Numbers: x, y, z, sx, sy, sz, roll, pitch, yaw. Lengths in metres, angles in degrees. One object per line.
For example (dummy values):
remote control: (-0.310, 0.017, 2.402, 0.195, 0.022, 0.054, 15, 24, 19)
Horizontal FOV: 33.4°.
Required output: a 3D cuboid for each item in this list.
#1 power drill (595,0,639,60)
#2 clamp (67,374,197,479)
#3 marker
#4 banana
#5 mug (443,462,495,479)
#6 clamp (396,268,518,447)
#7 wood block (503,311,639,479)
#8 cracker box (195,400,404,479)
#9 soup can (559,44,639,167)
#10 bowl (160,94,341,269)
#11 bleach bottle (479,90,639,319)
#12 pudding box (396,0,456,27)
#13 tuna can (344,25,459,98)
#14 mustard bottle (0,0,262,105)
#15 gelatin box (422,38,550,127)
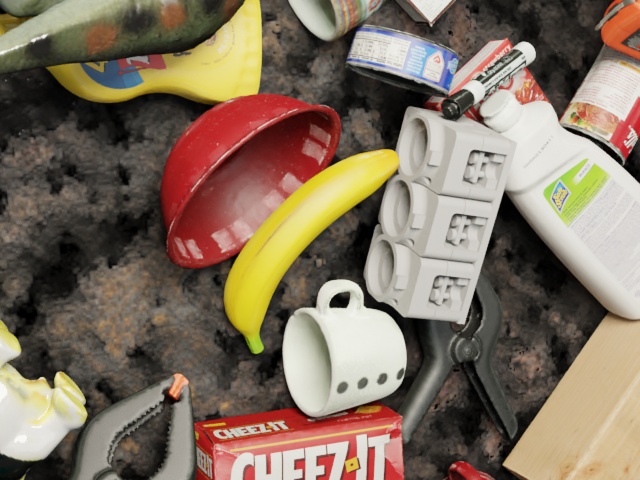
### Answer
power drill: (0.307, -0.232, 0.905, 0.184, 0.057, 0.187, 17, 62, -15)
clamp: (-0.163, 0.189, 0.791, 0.164, 0.036, 0.210, 22, 66, 2)
marker: (0.134, -0.126, 0.849, 0.120, 0.020, 0.020, -39, 111, -38)
banana: (-0.018, -0.001, 0.828, 0.198, 0.037, 0.069, -52, 145, 9)
mug: (0.141, 0.247, 0.925, 0.093, 0.082, 0.117, -21, 105, -19)
clamp: (0.110, 0.099, 0.916, 0.120, 0.039, 0.171, -9, 94, -26)
wood block: (0.274, 0.154, 0.963, 0.090, 0.091, 0.206, 40, 81, -23)
cracker box: (-0.014, 0.248, 0.866, 0.164, 0.072, 0.214, -5, 98, -22)
soup can: (0.258, -0.123, 0.931, 0.068, 0.069, 0.102, 33, 84, -23)
bowl: (-0.062, -0.054, 0.784, 0.162, 0.162, 0.055, -37, 71, -14)
bleach bottle: (0.222, -0.041, 0.910, 0.250, 0.068, 0.102, 44, 81, -30)
pudding box: (0.078, -0.241, 0.848, 0.090, 0.039, 0.113, -46, 110, 3)
tuna can: (0.064, -0.140, 0.836, 0.086, 0.086, 0.034, 15, 94, -24)
mustard bottle: (-0.139, -0.147, 0.766, 0.191, 0.058, 0.096, -2, 94, -22)
gelatin box: (0.142, -0.114, 0.904, 0.089, 0.030, 0.073, -44, 111, -13)
